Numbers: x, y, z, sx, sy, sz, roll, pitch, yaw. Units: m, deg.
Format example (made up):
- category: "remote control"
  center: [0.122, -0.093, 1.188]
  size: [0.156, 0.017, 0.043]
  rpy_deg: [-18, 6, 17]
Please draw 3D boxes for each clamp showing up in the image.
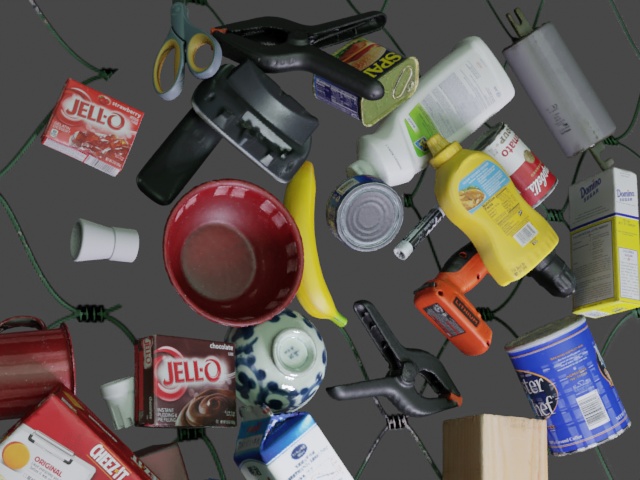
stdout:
- category: "clamp"
  center: [-0.019, -0.227, 1.229]
  size: [0.210, 0.036, 0.164]
  rpy_deg: [10, 42, 5]
- category: "clamp"
  center: [0.090, 0.143, 1.221]
  size: [0.171, 0.039, 0.120]
  rpy_deg: [21, 74, -26]

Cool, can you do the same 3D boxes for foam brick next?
- category: "foam brick"
  center: [-0.168, 0.233, 1.049]
  size: [0.052, 0.078, 0.051]
  rpy_deg: [-16, 86, -28]

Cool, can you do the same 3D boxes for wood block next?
- category: "wood block"
  center: [0.196, 0.306, 1.200]
  size: [0.090, 0.091, 0.206]
  rpy_deg: [9, 73, -23]

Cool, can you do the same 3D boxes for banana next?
- category: "banana"
  center: [-0.015, 0.005, 1.208]
  size: [0.069, 0.037, 0.198]
  rpy_deg: [4, 74, -64]

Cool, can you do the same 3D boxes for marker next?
- category: "marker"
  center: [0.132, -0.021, 1.296]
  size: [0.020, 0.020, 0.121]
  rpy_deg: [48, 61, -7]

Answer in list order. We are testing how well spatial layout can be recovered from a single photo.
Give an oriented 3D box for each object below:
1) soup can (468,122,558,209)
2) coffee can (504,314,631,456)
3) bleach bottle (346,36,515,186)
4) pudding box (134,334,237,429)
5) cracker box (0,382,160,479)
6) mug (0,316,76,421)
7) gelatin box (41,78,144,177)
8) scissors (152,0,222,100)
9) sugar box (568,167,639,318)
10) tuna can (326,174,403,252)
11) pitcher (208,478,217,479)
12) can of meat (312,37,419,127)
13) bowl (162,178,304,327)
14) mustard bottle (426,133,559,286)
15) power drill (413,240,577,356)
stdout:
- category: "soup can"
  center: [0.239, -0.090, 1.340]
  size: [0.102, 0.069, 0.068]
  rpy_deg: [45, 62, -8]
- category: "coffee can"
  center: [0.296, 0.173, 1.277]
  size: [0.102, 0.103, 0.140]
  rpy_deg: [-22, 87, -29]
- category: "bleach bottle"
  center: [0.124, -0.147, 1.303]
  size: [0.250, 0.068, 0.102]
  rpy_deg: [-37, 93, -27]
- category: "pudding box"
  center: [-0.137, 0.147, 1.089]
  size: [0.113, 0.039, 0.090]
  rpy_deg: [13, 70, -48]
- category: "cracker box"
  center: [-0.256, 0.260, 0.958]
  size: [0.213, 0.072, 0.164]
  rpy_deg: [-44, 98, -3]
- category: "mug"
  center: [-0.284, 0.119, 1.023]
  size: [0.081, 0.093, 0.117]
  rpy_deg: [-4, 49, -22]
- category: "gelatin box"
  center: [-0.242, -0.120, 1.133]
  size: [0.089, 0.030, 0.073]
  rpy_deg: [25, 67, -19]
- category: "scissors"
  center: [-0.143, -0.251, 1.193]
  size: [0.016, 0.096, 0.201]
  rpy_deg: [34, 59, -55]
- category: "sugar box"
  center: [0.363, 0.005, 1.361]
  size: [0.048, 0.093, 0.176]
  rpy_deg: [13, 72, -24]
- category: "tuna can"
  center: [0.052, -0.031, 1.230]
  size: [0.086, 0.034, 0.086]
  rpy_deg: [-6, 109, -18]
- category: "pitcher"
  center: [-0.088, 0.360, 1.017]
  size: [0.145, 0.149, 0.243]
  rpy_deg: [17, 75, -11]
- category: "can of meat"
  center: [0.053, -0.190, 1.260]
  size: [0.084, 0.057, 0.102]
  rpy_deg: [31, 55, 33]
- category: "bowl"
  center: [-0.100, 0.018, 1.151]
  size: [0.161, 0.055, 0.162]
  rpy_deg: [7, 73, -24]
- category: "mustard bottle"
  center: [0.190, -0.046, 1.253]
  size: [0.096, 0.058, 0.191]
  rpy_deg: [-38, 90, -30]
- category: "power drill"
  center: [0.213, 0.049, 1.297]
  size: [0.184, 0.057, 0.187]
  rpy_deg: [43, 59, -6]
